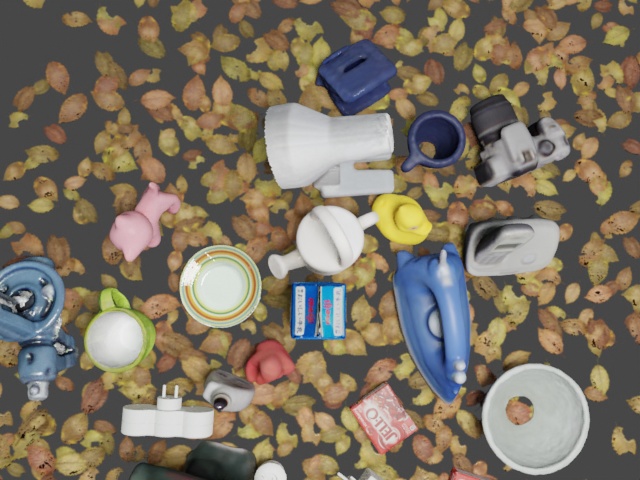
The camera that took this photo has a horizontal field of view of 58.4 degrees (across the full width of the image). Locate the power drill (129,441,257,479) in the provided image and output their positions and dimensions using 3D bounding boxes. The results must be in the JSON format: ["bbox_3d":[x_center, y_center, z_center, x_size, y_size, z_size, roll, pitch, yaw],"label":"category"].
[{"bbox_3d":[-0.144,0.353,0.804,0.229,0.208,0.076,13,84,-1],"label":"power drill"}]

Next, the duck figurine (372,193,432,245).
[{"bbox_3d":[0.134,-0.037,0.917,0.104,0.086,0.077,35,84,1],"label":"duck figurine"}]

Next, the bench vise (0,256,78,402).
[{"bbox_3d":[-0.410,0.118,0.807,0.121,0.219,0.207,-29,86,-5],"label":"bench vise"}]

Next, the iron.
[{"bbox_3d":[0.192,0.133,0.876,0.118,0.141,0.258,-10,85,-4],"label":"iron"}]

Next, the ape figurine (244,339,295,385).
[{"bbox_3d":[-0.077,0.193,0.881,0.078,0.092,0.076,10,84,-2],"label":"ape figurine"}]

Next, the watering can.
[{"bbox_3d":[0.009,0.005,0.852,0.101,0.194,0.173,40,84,2],"label":"watering can"}]

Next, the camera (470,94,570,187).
[{"bbox_3d":[0.315,-0.173,0.932,0.143,0.100,0.137,-22,86,-5],"label":"camera"}]

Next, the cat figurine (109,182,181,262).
[{"bbox_3d":[-0.276,-0.031,0.879,0.067,0.117,0.128,25,84,0],"label":"cat figurine"}]

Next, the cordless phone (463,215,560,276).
[{"bbox_3d":[0.306,0.004,0.872,0.147,0.185,0.094,-7,85,-3],"label":"cordless phone"}]

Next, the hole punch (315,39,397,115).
[{"bbox_3d":[0.057,-0.270,0.933,0.109,0.091,0.101,-34,87,-5],"label":"hole punch"}]

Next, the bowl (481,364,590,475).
[{"bbox_3d":[0.327,0.275,0.903,0.167,0.074,0.167,0,85,-3],"label":"bowl"}]

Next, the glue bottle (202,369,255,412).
[{"bbox_3d":[-0.138,0.226,0.834,0.078,0.173,0.037,25,84,0],"label":"glue bottle"}]

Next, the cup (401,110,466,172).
[{"bbox_3d":[0.170,-0.143,0.924,0.118,0.095,0.091,-43,88,-6],"label":"cup"}]

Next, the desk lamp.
[{"bbox_3d":[0.023,-0.134,0.856,0.203,0.213,0.118,-4,85,-3],"label":"desk lamp"}]
